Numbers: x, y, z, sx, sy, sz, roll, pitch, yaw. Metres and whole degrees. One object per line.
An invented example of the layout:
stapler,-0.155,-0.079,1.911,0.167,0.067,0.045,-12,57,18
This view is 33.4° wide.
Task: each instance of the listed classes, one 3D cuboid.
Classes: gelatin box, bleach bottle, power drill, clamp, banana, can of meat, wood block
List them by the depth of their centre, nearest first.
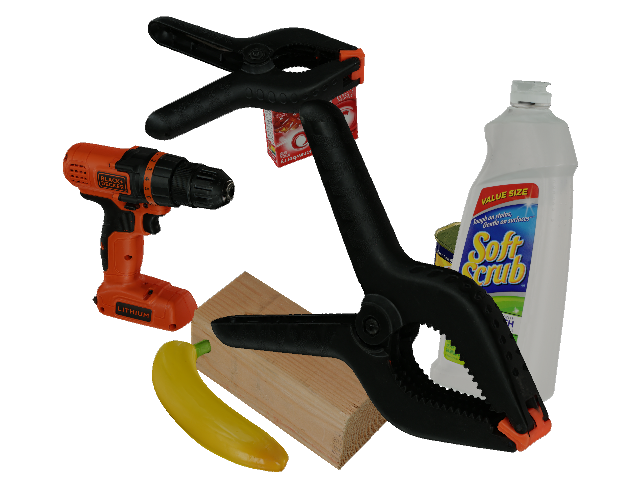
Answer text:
clamp,0.036,0.031,0.571,0.210,0.165,0.036,31,28,29
clamp,-0.055,-0.135,0.813,0.171,0.120,0.039,-9,-31,-10
banana,-0.091,0.124,0.846,0.069,0.037,0.198,-9,27,-21
bleach bottle,0.148,-0.001,0.848,0.103,0.251,0.067,13,15,40
gelatin box,-0.009,-0.117,1.007,0.089,0.073,0.030,-21,46,-17
power drill,-0.168,-0.004,1.078,0.185,0.188,0.057,12,29,22
wood block,-0.031,0.133,1.125,0.206,0.090,0.090,31,49,24
can of meat,0.177,0.040,1.245,0.057,0.084,0.102,-22,41,-32
